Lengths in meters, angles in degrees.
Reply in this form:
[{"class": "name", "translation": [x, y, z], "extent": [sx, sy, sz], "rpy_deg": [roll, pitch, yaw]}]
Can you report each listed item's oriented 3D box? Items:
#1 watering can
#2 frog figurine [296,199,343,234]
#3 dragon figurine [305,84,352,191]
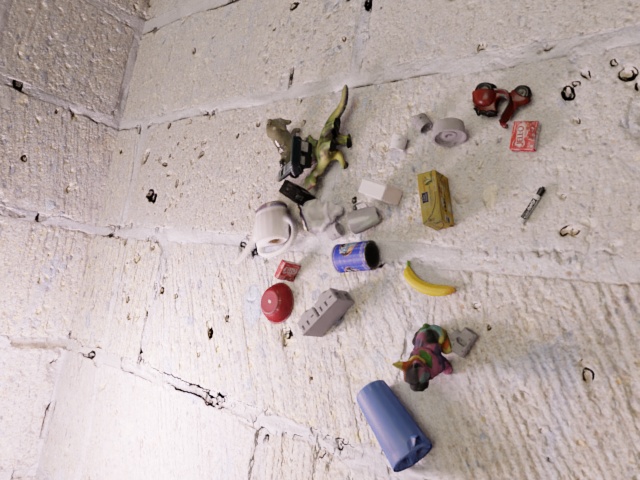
[{"class": "watering can", "translation": [-0.225, -0.031, 2.074], "extent": [0.344, 0.103, 0.228], "rpy_deg": [-19, 65, 33]}, {"class": "frog figurine", "translation": [0.006, -0.097, 1.928], "extent": [0.159, 0.120, 0.140], "rpy_deg": [-17, 51, -4]}, {"class": "dragon figurine", "translation": [0.008, -0.387, 2.002], "extent": [0.242, 0.121, 0.414], "rpy_deg": [-3, 74, 47]}]
